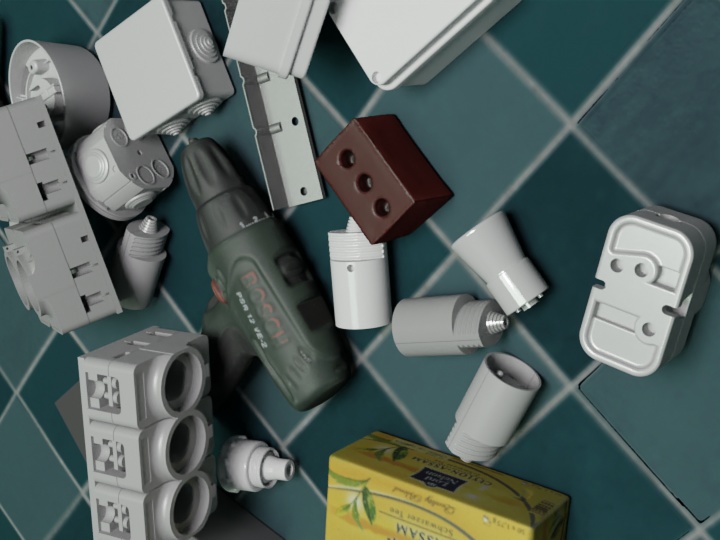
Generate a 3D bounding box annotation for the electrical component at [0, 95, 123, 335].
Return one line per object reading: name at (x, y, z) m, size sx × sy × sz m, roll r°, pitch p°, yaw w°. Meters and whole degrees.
electrical component at (-0.272, -0.044, 0.903) m, size 0.105 × 0.060 × 0.186 m, roll 8°, pitch 119°, yaw 63°

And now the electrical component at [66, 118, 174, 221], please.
electrical component at (-0.201, -0.086, 0.905) m, size 0.051 × 0.080 × 0.080 m, roll -31°, pitch 82°, yaw 30°

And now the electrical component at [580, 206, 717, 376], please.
electrical component at (0.181, 0.011, 0.669) m, size 0.054 × 0.059 × 0.095 m, roll 23°, pitch 113°, yaw 29°

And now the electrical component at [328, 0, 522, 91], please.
electrical component at (0.043, -0.182, 0.725) m, size 0.113 × 0.057 × 0.078 m, roll -38°, pitch 78°, yaw 35°

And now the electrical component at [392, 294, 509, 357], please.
electrical component at (0.068, 0.039, 0.764) m, size 0.081 × 0.043 × 0.043 m, roll -6°, pitch 97°, yaw 36°

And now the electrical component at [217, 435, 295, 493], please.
electrical component at (-0.085, 0.164, 0.901) m, size 0.062 × 0.048 × 0.048 m, roll 1°, pitch 101°, yaw 28°

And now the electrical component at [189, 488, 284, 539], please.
electrical component at (-0.128, 0.234, 0.913) m, size 0.100 × 0.100 × 0.048 m, roll 31°, pitch 104°, yaw 26°

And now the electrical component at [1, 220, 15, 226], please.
electrical component at (-0.298, -0.070, 0.990) m, size 0.057 × 0.058 × 0.078 m, roll 6°, pitch 103°, yaw 37°

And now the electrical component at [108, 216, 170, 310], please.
electrical component at (-0.192, -0.011, 0.937) m, size 0.043 × 0.043 × 0.081 m, roll 35°, pitch 118°, yaw 24°

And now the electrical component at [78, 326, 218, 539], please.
electrical component at (-0.157, 0.129, 0.827) m, size 0.062 × 0.089 × 0.150 m, roll 6°, pitch 106°, yaw 28°

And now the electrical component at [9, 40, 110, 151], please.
electrical component at (-0.270, -0.152, 0.947) m, size 0.099 × 0.064 × 0.099 m, roll 8°, pitch 105°, yaw 33°

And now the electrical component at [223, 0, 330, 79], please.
electrical component at (-0.055, -0.188, 0.755) m, size 0.057 × 0.113 × 0.078 m, roll 17°, pitch 115°, yaw -9°

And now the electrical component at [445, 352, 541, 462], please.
electrical component at (0.091, 0.103, 0.762) m, size 0.043 × 0.043 × 0.081 m, roll 36°, pitch 118°, yaw 24°

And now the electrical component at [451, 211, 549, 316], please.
electrical component at (0.099, -0.002, 0.736) m, size 0.044 × 0.044 × 0.065 m, roll -39°, pitch 82°, yaw 35°

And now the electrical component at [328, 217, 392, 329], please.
electrical component at (0.000, 0.000, 0.804) m, size 0.043 × 0.043 × 0.081 m, roll 2°, pitch 101°, yaw 35°

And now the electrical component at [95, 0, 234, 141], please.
electrical component at (-0.158, -0.164, 0.876) m, size 0.100 × 0.048 × 0.099 m, roll -23°, pitch 86°, yaw 36°
